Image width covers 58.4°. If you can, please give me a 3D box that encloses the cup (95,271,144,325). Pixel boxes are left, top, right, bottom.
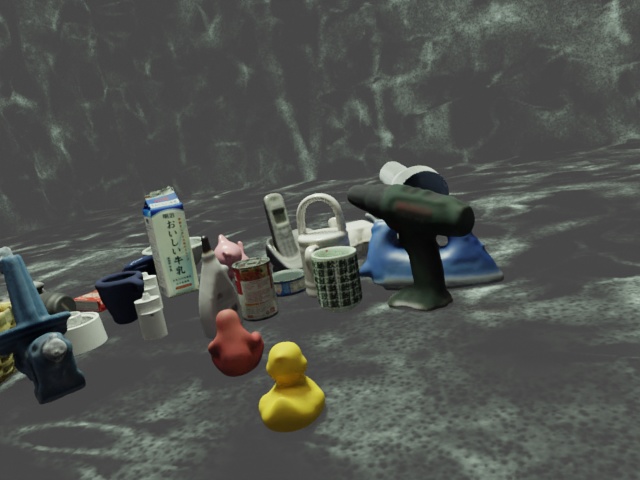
[{"bbox_3d":[-0.377,0.117,1.126,0.117,0.095,0.092,-1,15,36],"label":"cup"}]

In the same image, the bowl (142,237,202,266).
[{"bbox_3d":[-0.374,0.047,1.498,0.167,0.075,0.167,-9,12,2],"label":"bowl"}]

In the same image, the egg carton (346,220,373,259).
[{"bbox_3d":[0.085,-0.002,1.382,0.107,0.069,0.150,-13,12,-14],"label":"egg carton"}]

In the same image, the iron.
[{"bbox_3d":[0.200,0.011,1.056,0.257,0.141,0.119,-4,13,25],"label":"iron"}]

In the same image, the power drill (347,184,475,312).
[{"bbox_3d":[0.149,0.007,0.955,0.228,0.208,0.076,1,16,41],"label":"power drill"}]

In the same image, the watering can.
[{"bbox_3d":[0.008,0.004,1.111,0.101,0.194,0.173,-9,12,1],"label":"watering can"}]

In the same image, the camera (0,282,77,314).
[{"bbox_3d":[-0.581,0.140,1.161,0.136,0.101,0.143,-5,13,20],"label":"camera"}]

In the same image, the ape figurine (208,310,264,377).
[{"bbox_3d":[-0.123,0.142,0.817,0.077,0.092,0.076,-8,12,6],"label":"ape figurine"}]

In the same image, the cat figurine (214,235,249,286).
[{"bbox_3d":[-0.195,0.041,1.281,0.067,0.118,0.128,-6,13,17],"label":"cat figurine"}]

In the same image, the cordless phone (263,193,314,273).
[{"bbox_3d":[-0.060,-0.023,1.311,0.093,0.185,0.148,2,17,44],"label":"cordless phone"}]

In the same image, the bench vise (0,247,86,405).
[{"bbox_3d":[-0.416,0.117,0.853,0.206,0.220,0.122,-2,14,32],"label":"bench vise"}]

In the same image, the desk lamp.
[{"bbox_3d":[0.187,-0.059,1.221,0.118,0.214,0.203,-12,12,-13],"label":"desk lamp"}]

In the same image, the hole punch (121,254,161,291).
[{"bbox_3d":[-0.416,0.079,1.341,0.109,0.091,0.100,-20,16,-40],"label":"hole punch"}]

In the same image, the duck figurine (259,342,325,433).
[{"bbox_3d":[-0.037,0.163,0.665,0.077,0.086,0.104,-8,12,8],"label":"duck figurine"}]

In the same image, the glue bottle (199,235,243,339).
[{"bbox_3d":[-0.178,0.076,0.973,0.037,0.173,0.078,-1,15,34],"label":"glue bottle"}]
